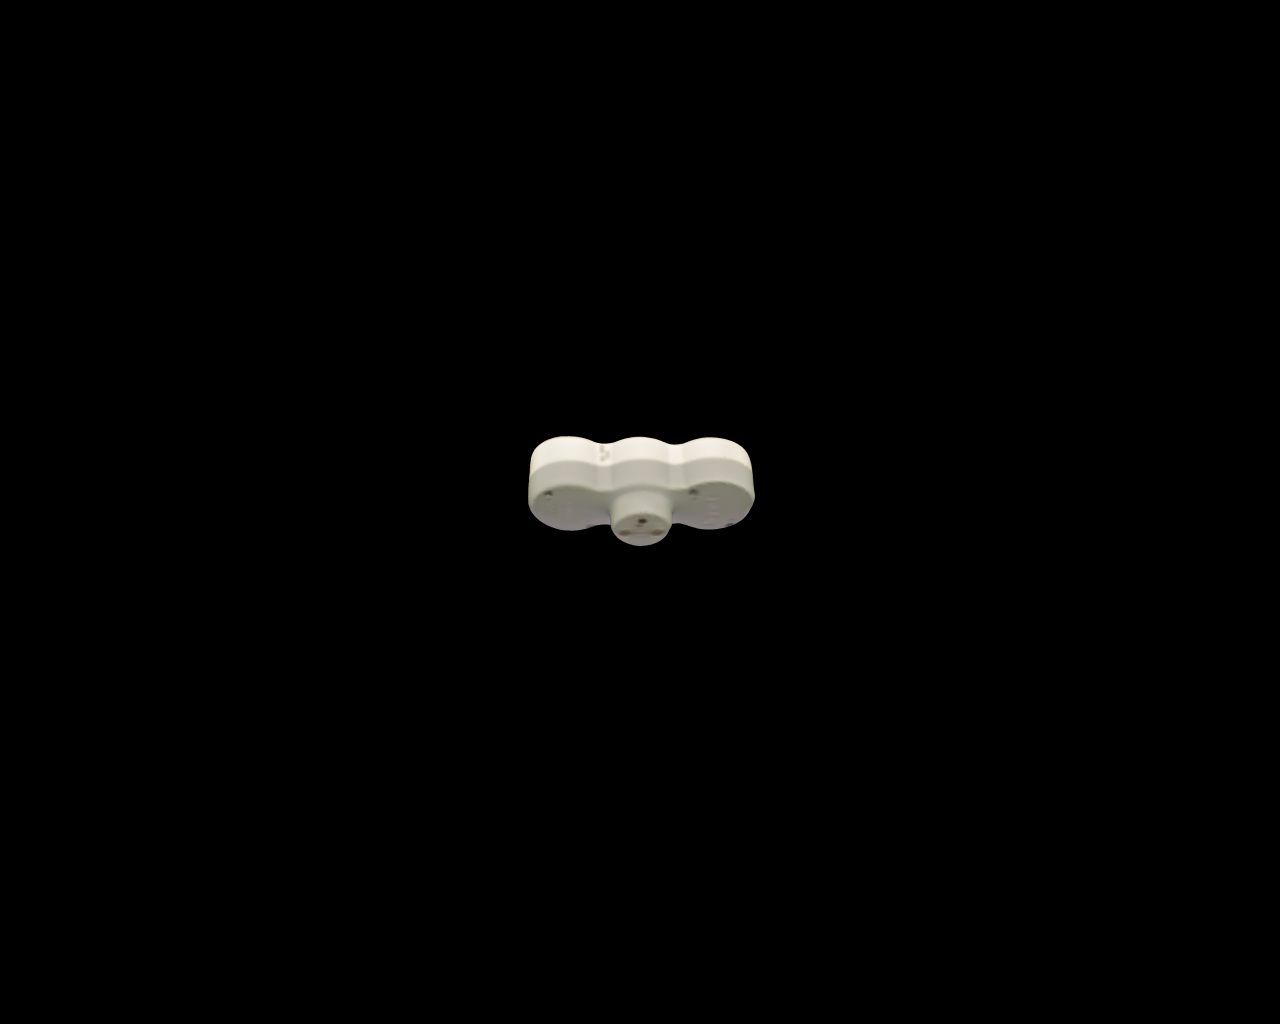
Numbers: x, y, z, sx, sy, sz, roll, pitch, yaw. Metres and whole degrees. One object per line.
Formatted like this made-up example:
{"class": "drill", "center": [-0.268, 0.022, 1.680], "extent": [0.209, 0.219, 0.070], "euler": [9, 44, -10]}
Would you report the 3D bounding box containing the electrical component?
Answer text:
{"class": "electrical component", "center": [0.001, -0.003, 0.650], "extent": [0.138, 0.074, 0.052], "euler": [0, -37, 0]}
